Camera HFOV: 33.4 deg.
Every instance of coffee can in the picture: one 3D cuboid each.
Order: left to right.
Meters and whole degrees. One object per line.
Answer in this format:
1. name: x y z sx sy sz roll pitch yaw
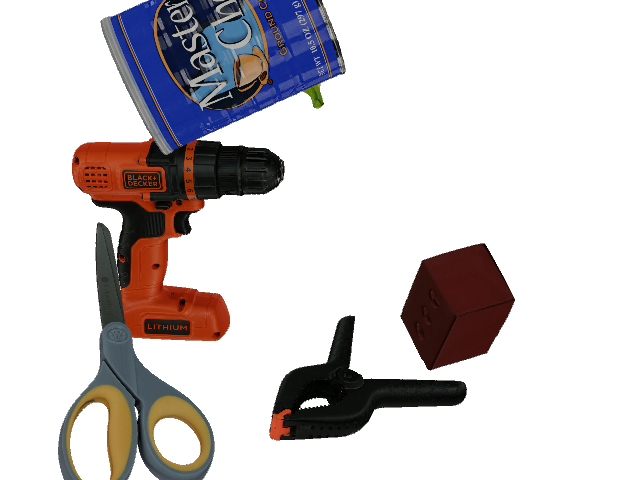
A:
1. coffee can: -0.067 -0.135 0.744 0.140 0.103 0.103 -25 0 -1

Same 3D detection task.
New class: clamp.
1. clamp: 0.035 0.149 1.049 0.165 0.036 0.209 24 31 28

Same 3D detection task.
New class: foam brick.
1. foam brick: 0.099 0.049 0.780 0.051 0.053 0.078 -13 -34 -19

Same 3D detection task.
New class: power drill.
1. power drill: -0.122 -0.002 0.956 0.184 0.188 0.057 2 26 6

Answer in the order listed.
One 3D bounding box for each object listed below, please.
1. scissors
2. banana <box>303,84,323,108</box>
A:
1. scissors: -0.105 0.070 0.644 0.096 0.201 0.016 14 -45 -10
2. banana: -0.080 -0.182 1.111 0.198 0.037 0.069 10 44 19
